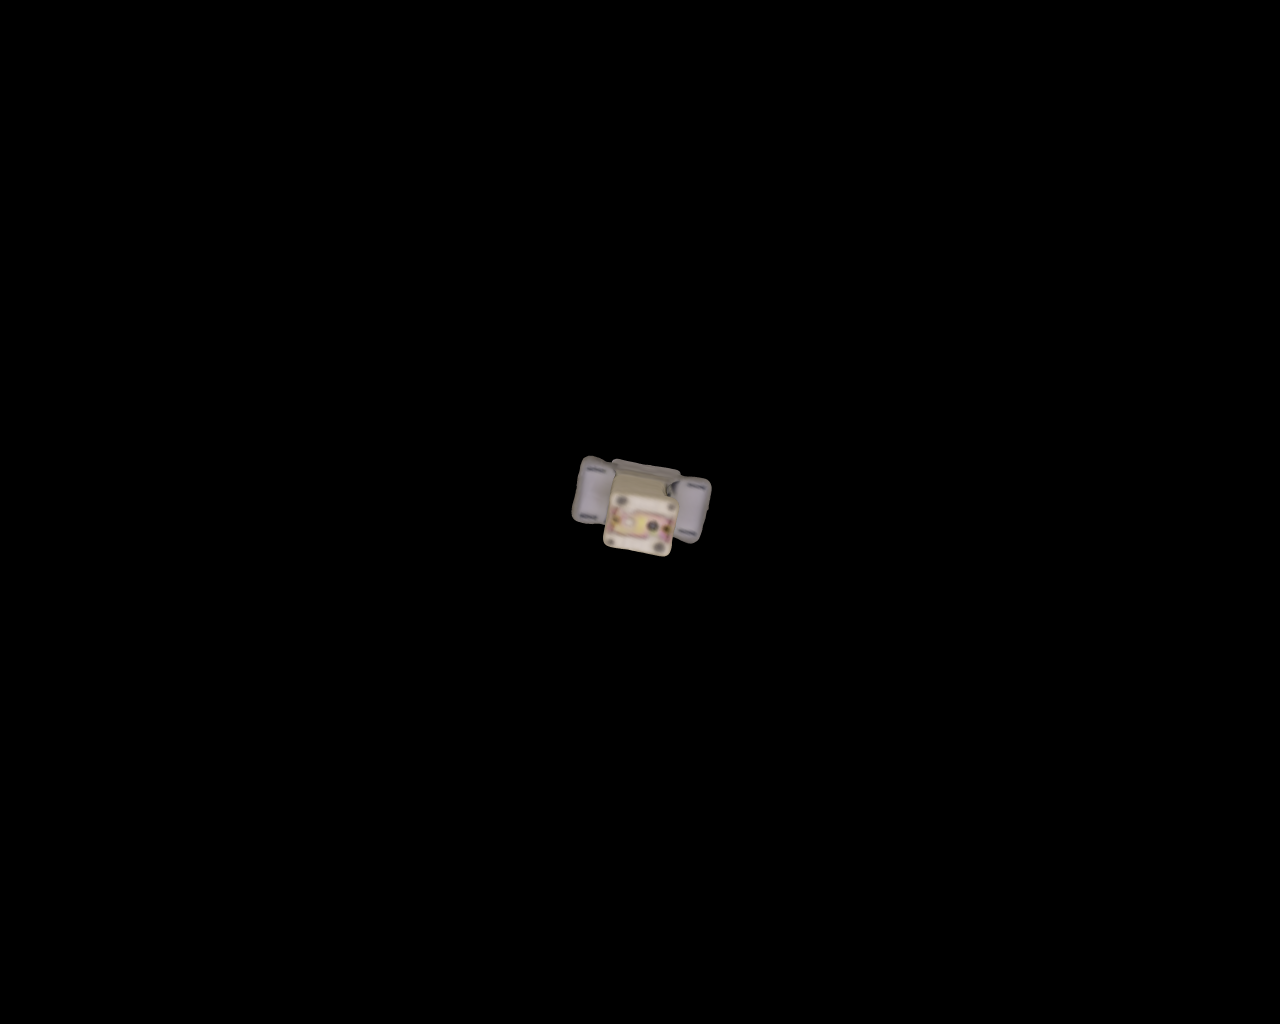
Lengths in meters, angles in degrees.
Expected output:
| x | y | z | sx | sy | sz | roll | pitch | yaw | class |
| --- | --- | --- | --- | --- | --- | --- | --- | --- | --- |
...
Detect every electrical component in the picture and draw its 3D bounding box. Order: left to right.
| x | y | z | sx | sy | sz | roll | pitch | yaw | class |
| --- | --- | --- | --- | --- | --- | --- | --- | --- | --- |
| 0.001 | -0.003 | 0.650 | 0.081 | 0.042 | 0.064 | 10 | 20 | -3 | electrical component |
